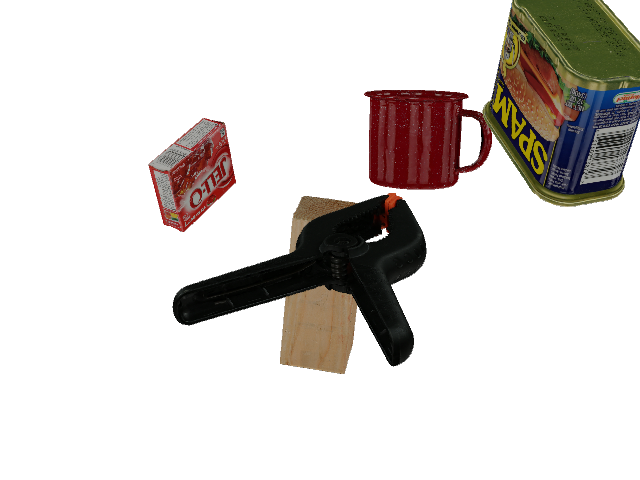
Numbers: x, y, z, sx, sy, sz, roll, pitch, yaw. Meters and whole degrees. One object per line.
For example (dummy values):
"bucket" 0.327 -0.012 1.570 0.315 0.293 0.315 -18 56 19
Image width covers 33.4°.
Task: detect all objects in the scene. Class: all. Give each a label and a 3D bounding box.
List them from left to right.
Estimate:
"gelatin box" -0.121 -0.064 1.025 0.030 0.073 0.089 19 47 28
"wood block" 0.004 0.057 1.393 0.090 0.206 0.090 8 22 5
"clamp" 0.006 0.017 0.742 0.165 0.036 0.209 6 27 17
"mug" 0.096 -0.090 0.953 0.117 0.081 0.093 6 13 22
"can of meat" 0.138 -0.084 0.602 0.057 0.084 0.102 -10 46 -15
